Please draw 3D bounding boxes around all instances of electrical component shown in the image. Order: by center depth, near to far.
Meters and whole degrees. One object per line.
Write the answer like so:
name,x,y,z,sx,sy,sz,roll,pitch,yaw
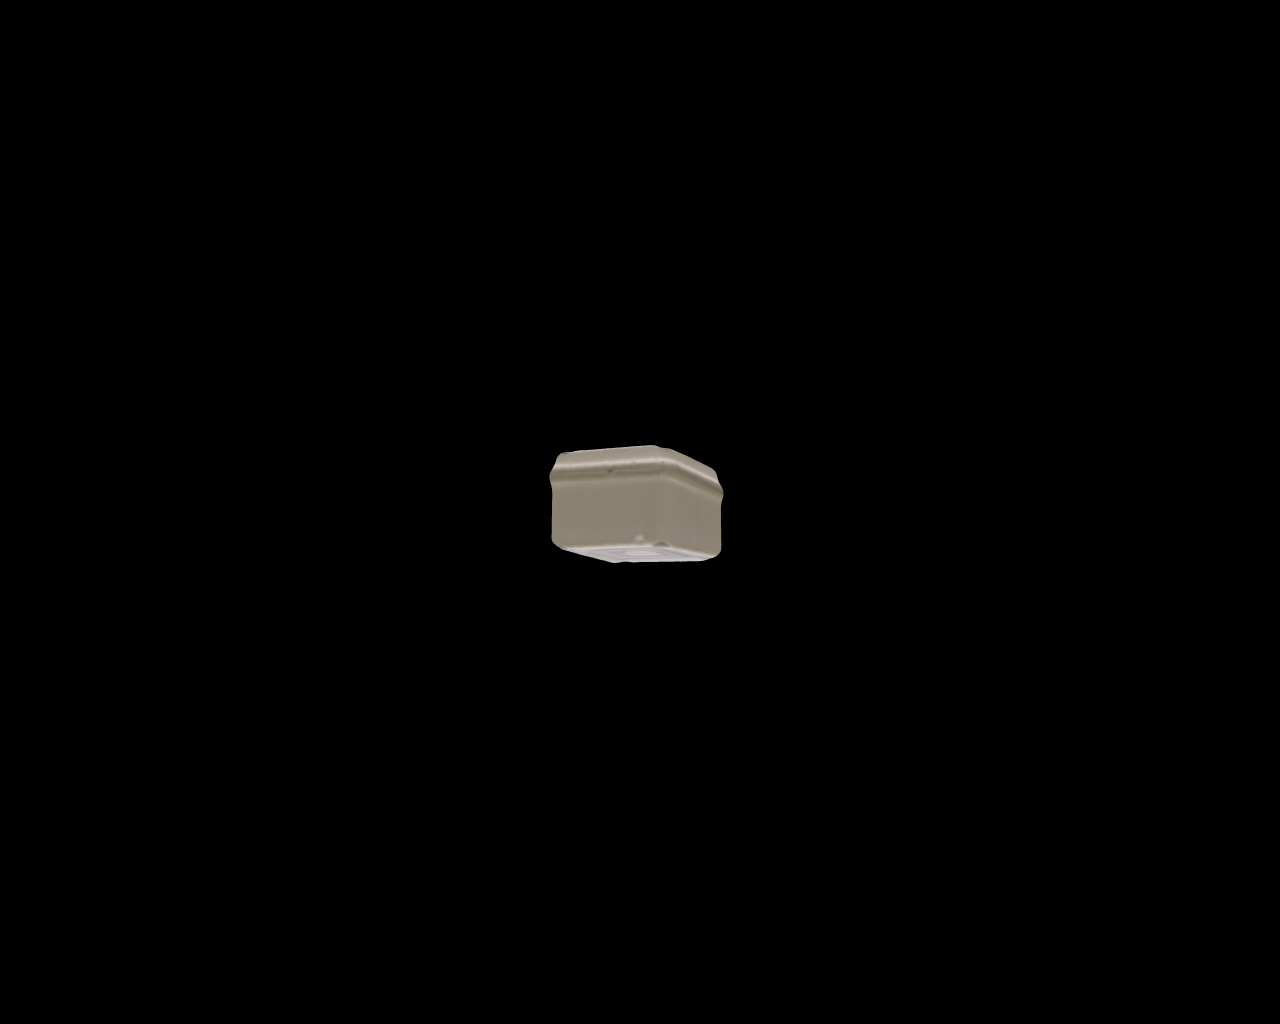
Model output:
electrical component,0.001,-0.003,0.650,0.078,0.057,0.113,-2,-7,19
